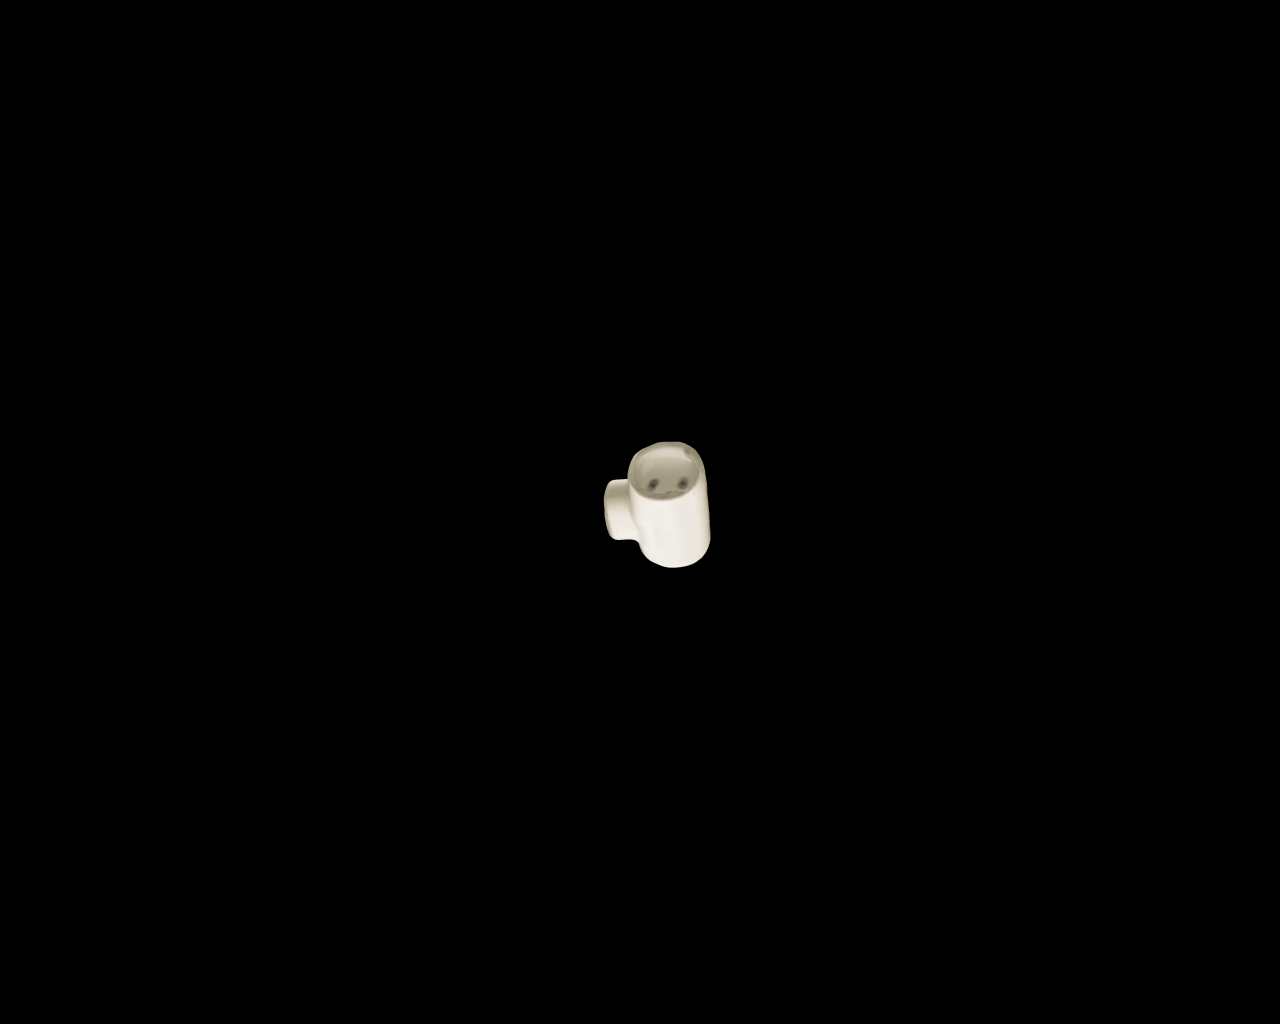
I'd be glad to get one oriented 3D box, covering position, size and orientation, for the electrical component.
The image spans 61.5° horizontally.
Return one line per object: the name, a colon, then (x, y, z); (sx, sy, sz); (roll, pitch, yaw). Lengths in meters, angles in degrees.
electrical component: (0.001, -0.003, 0.650); (0.079, 0.043, 0.077); (-3, -33, 5)
